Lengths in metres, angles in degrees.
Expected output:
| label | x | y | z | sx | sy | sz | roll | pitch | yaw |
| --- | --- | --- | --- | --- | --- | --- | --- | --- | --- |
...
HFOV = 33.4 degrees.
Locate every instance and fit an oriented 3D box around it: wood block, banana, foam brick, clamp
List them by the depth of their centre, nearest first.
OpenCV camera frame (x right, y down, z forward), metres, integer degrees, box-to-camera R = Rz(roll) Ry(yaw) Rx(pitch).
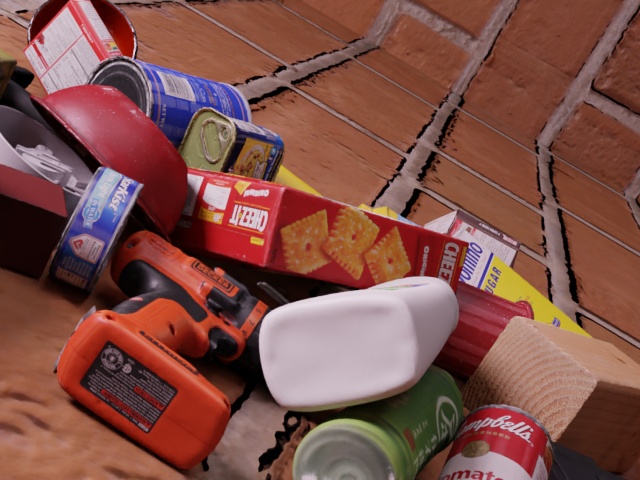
| label | x | y | z | sx | sy | sz | roll | pitch | yaw |
| --- | --- | --- | --- | --- | --- | --- | --- | --- | --- |
| foam brick | -0.218 | -0.018 | 0.728 | 0.078 | 0.053 | 0.051 | 22 | 19 | -27 |
| wood block | 0.220 | 0.137 | 0.919 | 0.091 | 0.090 | 0.205 | 42 | 14 | 35 |
| clamp | -0.296 | -0.146 | 0.937 | 0.209 | 0.036 | 0.165 | 33 | 7 | -47 |
| banana | -0.057 | -0.074 | 1.189 | 0.198 | 0.037 | 0.069 | 40 | 6 | 26 |

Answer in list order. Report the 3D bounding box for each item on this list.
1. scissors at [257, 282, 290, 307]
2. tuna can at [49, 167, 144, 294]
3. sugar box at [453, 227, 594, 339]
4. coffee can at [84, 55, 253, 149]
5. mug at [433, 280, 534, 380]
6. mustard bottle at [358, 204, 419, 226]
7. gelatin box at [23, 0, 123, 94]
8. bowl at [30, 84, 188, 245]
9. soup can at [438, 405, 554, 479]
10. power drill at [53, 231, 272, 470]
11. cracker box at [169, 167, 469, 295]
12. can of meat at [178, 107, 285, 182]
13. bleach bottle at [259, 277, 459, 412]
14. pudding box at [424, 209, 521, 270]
| label | x | y | z | sx | sy | sz | roll | pitch | yaw |
| --- | --- | --- | --- | --- | --- | --- | --- | --- | --- |
| scissors | -0.023 | 0.054 | 0.803 | 0.096 | 0.016 | 0.201 | 29 | -9 | 38 |
| tuna can | -0.156 | -0.008 | 0.745 | 0.033 | 0.086 | 0.086 | 26 | 18 | -9 |
| sugar box | 0.181 | 0.072 | 1.069 | 0.176 | 0.048 | 0.093 | 43 | 41 | 8 |
| coffee can | -0.148 | -0.113 | 1.028 | 0.103 | 0.103 | 0.140 | 42 | 20 | 32 |
| mug | 0.133 | 0.083 | 0.981 | 0.081 | 0.093 | 0.117 | 22 | 0 | -11 |
| mustard bottle | 0.101 | 0.014 | 1.160 | 0.191 | 0.058 | 0.096 | 28 | 22 | -8 |
| gelatin box | -0.239 | -0.178 | 1.037 | 0.073 | 0.089 | 0.030 | 59 | 33 | 5 |
| bowl | -0.156 | -0.071 | 0.852 | 0.162 | 0.055 | 0.162 | 44 | -10 | 9 |
| soup can | 0.110 | 0.164 | 0.694 | 0.068 | 0.069 | 0.102 | 32 | 34 | 5 |
| power drill | -0.077 | 0.076 | 0.696 | 0.184 | 0.057 | 0.187 | 33 | 15 | 0 |
| cracker box | -0.006 | 0.001 | 0.915 | 0.213 | 0.072 | 0.164 | 16 | -2 | -40 |
| can of meat | -0.087 | -0.065 | 0.994 | 0.058 | 0.102 | 0.083 | 31 | 13 | 34 |
| bleach bottle | 0.041 | 0.061 | 0.753 | 0.103 | 0.068 | 0.250 | -11 | 0 | 14 |
| pudding box | 0.172 | 0.007 | 1.251 | 0.090 | 0.039 | 0.114 | 27 | -16 | -8 |
